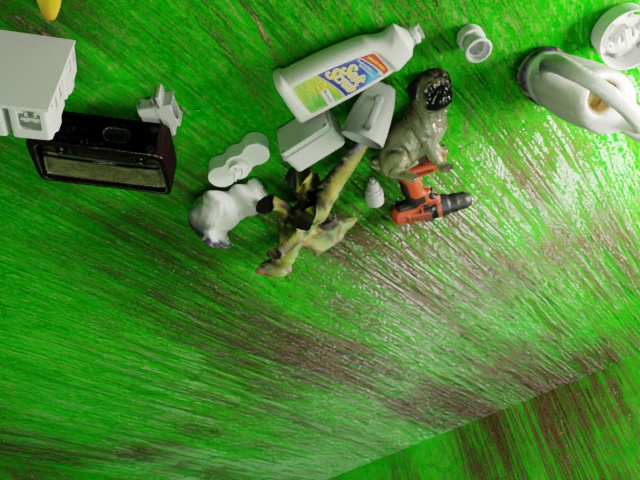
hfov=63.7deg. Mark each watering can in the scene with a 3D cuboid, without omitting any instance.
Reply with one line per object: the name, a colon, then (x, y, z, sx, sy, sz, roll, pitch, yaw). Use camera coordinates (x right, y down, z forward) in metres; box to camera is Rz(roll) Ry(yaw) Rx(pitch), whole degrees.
watering can: (0.487, -0.236, 0.904, 0.345, 0.103, 0.229, 22, 22, -31)

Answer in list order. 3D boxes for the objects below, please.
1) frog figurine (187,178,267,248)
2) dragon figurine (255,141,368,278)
frog figurine: (-0.191, -0.070, 1.059, 0.124, 0.159, 0.136, 33, 1, 30)
dragon figurine: (0.003, -0.055, 1.090, 0.408, 0.124, 0.241, -42, -24, 10)
